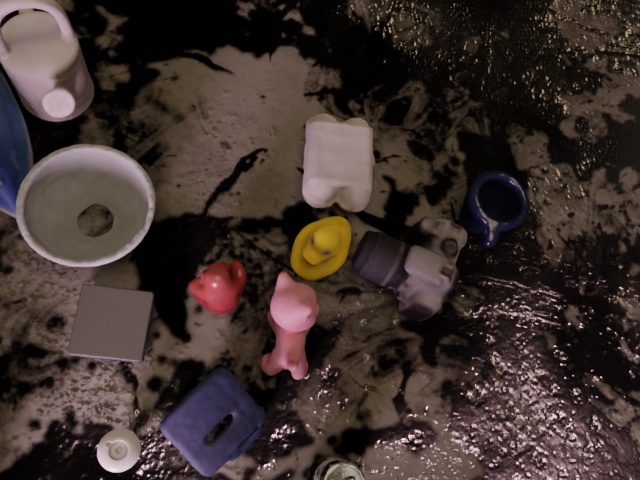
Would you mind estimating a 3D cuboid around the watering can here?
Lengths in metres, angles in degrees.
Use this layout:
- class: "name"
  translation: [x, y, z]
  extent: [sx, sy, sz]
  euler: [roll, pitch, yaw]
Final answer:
- class: "watering can"
  translation: [-0.357, -0.238, 0.742]
  extent: [0.173, 0.194, 0.101]
  euler: [45, 70, 5]

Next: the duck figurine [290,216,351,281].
- class: "duck figurine"
  translation: [0.007, 0.003, 0.799]
  extent: [0.077, 0.086, 0.105]
  euler: [41, 69, 3]

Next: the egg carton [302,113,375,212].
- class: "egg carton"
  translation: [0.027, -0.114, 0.849]
  extent: [0.107, 0.069, 0.150]
  euler: [5, 72, -10]

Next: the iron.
- class: "iron"
  translation: [-0.446, -0.157, 0.725]
  extent: [0.119, 0.141, 0.258]
  euler: [-28, 80, -18]

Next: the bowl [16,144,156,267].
- class: "bowl"
  translation: [-0.299, -0.037, 0.753]
  extent: [0.167, 0.074, 0.167]
  euler: [4, 72, -11]

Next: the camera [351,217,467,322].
- class: "camera"
  translation: [0.125, 0.023, 0.809]
  extent: [0.137, 0.100, 0.143]
  euler: [25, 69, -3]

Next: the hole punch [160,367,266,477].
- class: "hole punch"
  translation: [-0.126, 0.221, 0.699]
  extent: [0.101, 0.091, 0.109]
  euler: [45, 70, 5]

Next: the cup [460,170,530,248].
- class: "cup"
  translation: [0.248, -0.034, 0.856]
  extent: [0.092, 0.095, 0.118]
  euler: [18, 70, -6]

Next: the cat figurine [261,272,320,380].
- class: "cat figurine"
  translation: [-0.035, 0.111, 0.739]
  extent: [0.067, 0.117, 0.128]
  euler: [6, 71, -10]

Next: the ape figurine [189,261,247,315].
- class: "ape figurine"
  translation: [-0.132, 0.056, 0.749]
  extent: [0.078, 0.092, 0.076]
  euler: [-3, 73, -12]
